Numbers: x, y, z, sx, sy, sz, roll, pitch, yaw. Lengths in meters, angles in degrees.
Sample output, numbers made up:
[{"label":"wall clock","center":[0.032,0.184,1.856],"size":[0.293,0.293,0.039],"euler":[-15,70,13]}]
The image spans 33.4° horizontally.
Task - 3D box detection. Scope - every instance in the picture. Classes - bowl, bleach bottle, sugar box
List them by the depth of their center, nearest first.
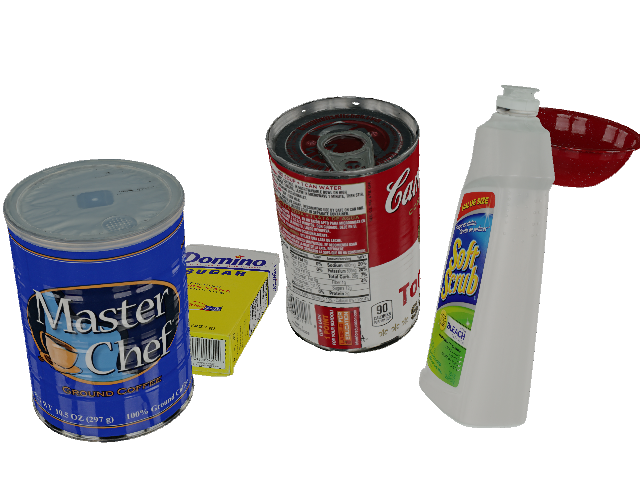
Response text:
[{"label":"bleach bottle","center":[0.131,0.009,0.809],"size":[0.068,0.251,0.103],"euler":[2,13,-16]},{"label":"sugar box","center":[-0.100,0.056,0.944],"size":[0.093,0.048,0.176],"euler":[6,25,9]},{"label":"bowl","center":[0.268,-0.100,1.175],"size":[0.162,0.055,0.162],"euler":[6,23,-3]}]

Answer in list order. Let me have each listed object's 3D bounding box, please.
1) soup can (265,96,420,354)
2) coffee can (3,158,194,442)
[{"label":"soup can","center":[0.013,-0.006,0.498],"size":[0.068,0.102,0.068],"euler":[-3,35,2]},{"label":"coffee can","center":[-0.131,0.035,0.647],"size":[0.103,0.140,0.103],"euler":[1,30,-1]}]
